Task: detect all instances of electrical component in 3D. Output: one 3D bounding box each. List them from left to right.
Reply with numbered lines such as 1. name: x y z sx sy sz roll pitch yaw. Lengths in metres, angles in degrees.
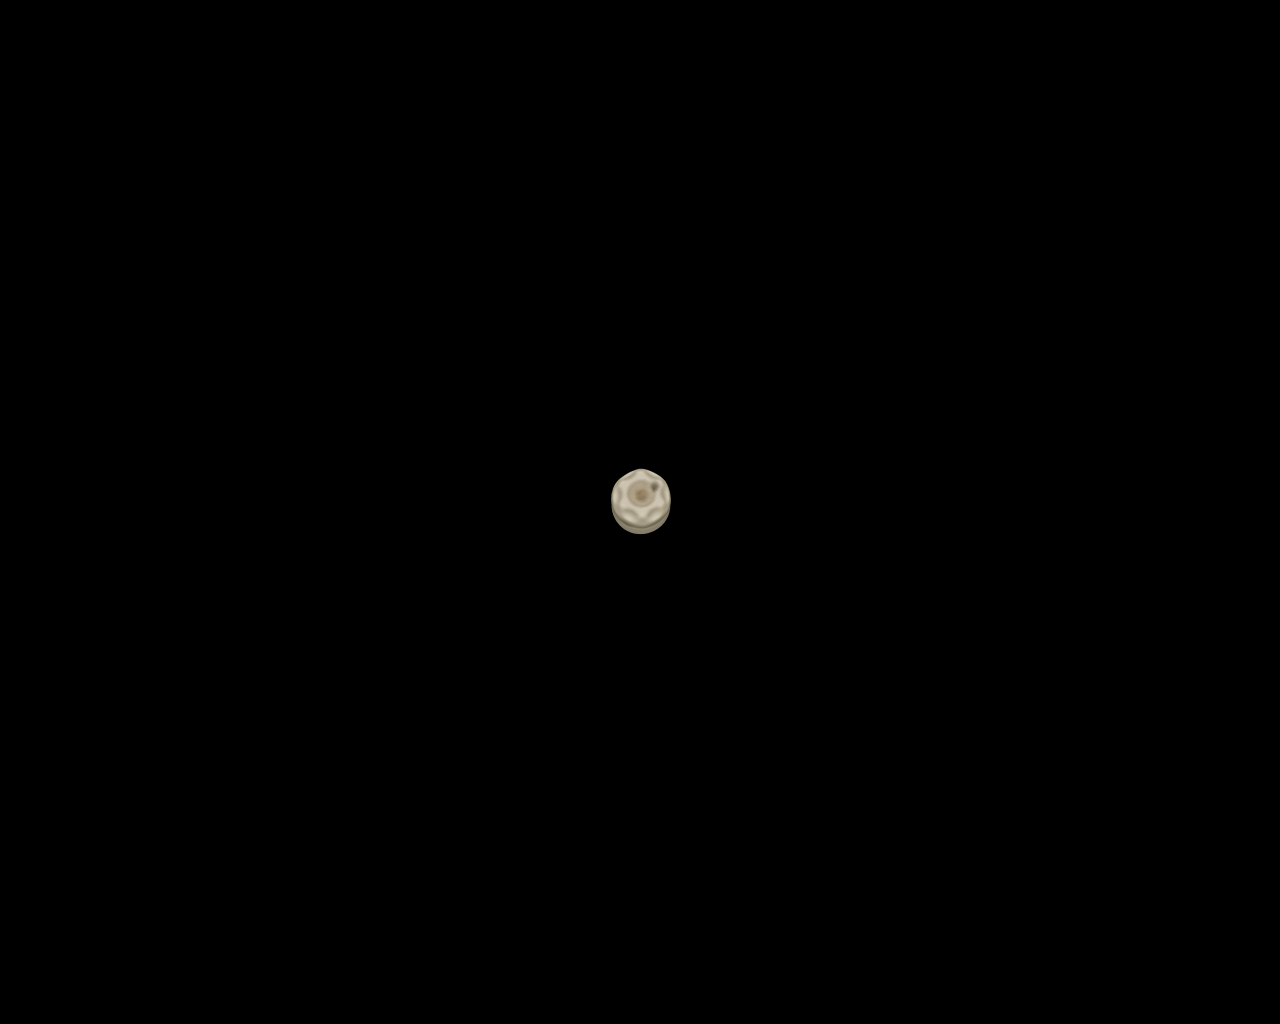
1. electrical component: 0.001 -0.003 0.650 0.035 0.035 0.061 0 -16 0
